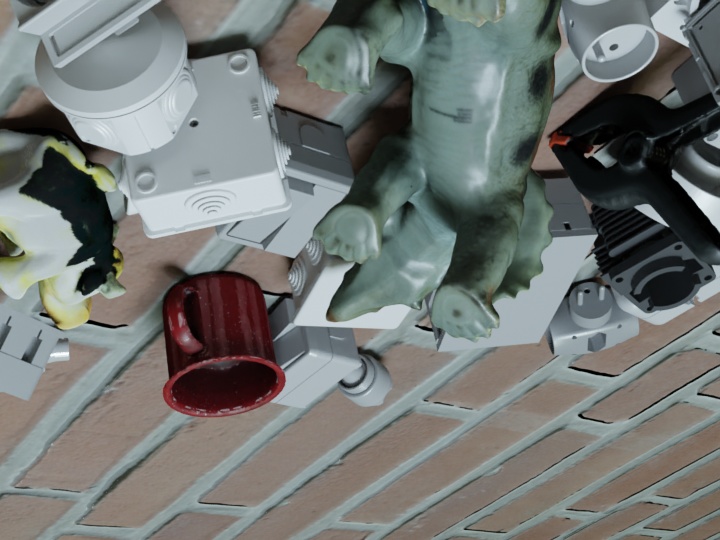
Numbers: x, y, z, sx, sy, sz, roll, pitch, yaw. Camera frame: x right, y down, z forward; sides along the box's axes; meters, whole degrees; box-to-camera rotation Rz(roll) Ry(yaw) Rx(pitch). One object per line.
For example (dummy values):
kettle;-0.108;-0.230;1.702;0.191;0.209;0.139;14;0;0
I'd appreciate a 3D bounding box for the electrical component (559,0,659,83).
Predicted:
electrical component;0.131;-0.158;0.594;0.043;0.077;0.079;-18;146;8

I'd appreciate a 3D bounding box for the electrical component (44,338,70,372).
electrical component;-0.255;0.063;0.825;0.062;0.043;0.043;-3;146;-16

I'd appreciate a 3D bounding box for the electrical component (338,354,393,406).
electrical component;-0.002;0.095;0.960;0.043;0.043;0.062;-25;144;18

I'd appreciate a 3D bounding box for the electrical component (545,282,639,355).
electrical component;0.202;0.037;0.942;0.077;0.043;0.079;-14;147;1

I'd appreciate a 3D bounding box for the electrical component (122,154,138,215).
electrical component;-0.122;-0.058;0.687;0.055;0.045;0.045;-2;146;-17

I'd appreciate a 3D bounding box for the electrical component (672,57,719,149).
electrical component;0.275;-0.128;0.706;0.078;0.057;0.113;15;138;-36

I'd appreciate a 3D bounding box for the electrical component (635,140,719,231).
electrical component;0.231;-0.062;0.759;0.099;0.099;0.064;4;137;-24

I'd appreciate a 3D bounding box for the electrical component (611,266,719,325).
electrical component;0.258;-0.001;0.895;0.059;0.053;0.095;21;134;-41

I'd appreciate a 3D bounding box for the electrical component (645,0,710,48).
electrical component;0.252;-0.196;0.594;0.105;0.060;0.186;14;138;-35

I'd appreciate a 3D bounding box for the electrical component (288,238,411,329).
electrical component;0.000;0.000;0.812;0.100;0.048;0.099;4;143;-24

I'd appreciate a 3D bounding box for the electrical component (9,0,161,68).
electrical component;-0.108;-0.160;0.515;0.121;0.078;0.063;-27;174;21

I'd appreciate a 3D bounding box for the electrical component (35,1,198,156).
electrical component;-0.130;-0.106;0.582;0.080;0.080;0.051;-13;152;0

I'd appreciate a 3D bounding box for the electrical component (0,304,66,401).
electrical component;-0.300;0.024;0.685;0.105;0.060;0.186;15;167;40

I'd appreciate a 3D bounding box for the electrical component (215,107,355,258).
electrical component;-0.055;-0.050;0.707;0.062;0.061;0.096;14;138;-35

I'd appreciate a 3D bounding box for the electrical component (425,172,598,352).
electrical component;0.110;-0.005;0.831;0.089;0.061;0.150;-4;146;-13

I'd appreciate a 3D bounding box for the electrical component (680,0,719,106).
electrical component;0.233;-0.130;0.571;0.061;0.061;0.096;13;139;-34

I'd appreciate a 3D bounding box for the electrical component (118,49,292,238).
electrical component;-0.092;-0.075;0.625;0.100;0.099;0.048;-12;159;-1

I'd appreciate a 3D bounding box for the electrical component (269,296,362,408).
electrical component;-0.055;0.069;0.885;0.061;0.061;0.096;18;136;-38
